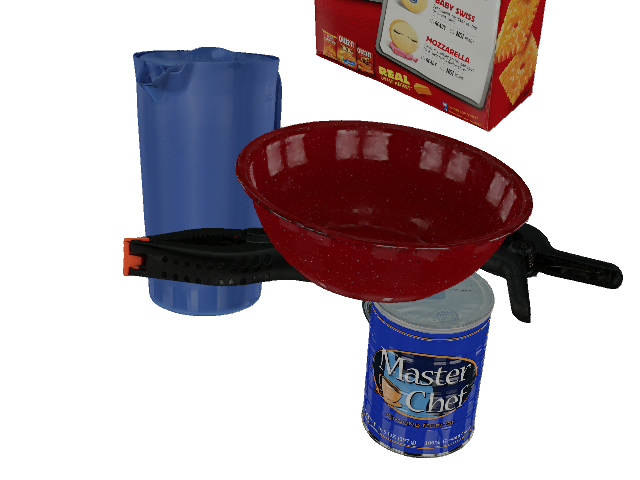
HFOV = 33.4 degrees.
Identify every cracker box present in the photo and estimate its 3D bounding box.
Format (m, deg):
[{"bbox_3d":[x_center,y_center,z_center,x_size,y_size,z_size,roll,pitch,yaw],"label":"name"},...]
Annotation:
[{"bbox_3d":[0.077,-0.204,0.747,0.164,0.214,0.072,29,51,28],"label":"cracker box"}]

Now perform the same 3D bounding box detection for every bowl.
[{"bbox_3d":[0.032,-0.012,0.589,0.162,0.055,0.162,6,27,-3],"label":"bowl"}]

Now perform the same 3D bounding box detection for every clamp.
[{"bbox_3d":[-0.036,0.012,0.782,0.209,0.036,0.165,-2,13,-23],"label":"clamp"},{"bbox_3d":[0.216,0.019,1.068,0.120,0.039,0.171,-9,33,-15],"label":"clamp"}]

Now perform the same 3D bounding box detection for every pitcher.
[{"bbox_3d":[-0.101,-0.060,1.009,0.149,0.243,0.145,-1,15,-12],"label":"pitcher"}]

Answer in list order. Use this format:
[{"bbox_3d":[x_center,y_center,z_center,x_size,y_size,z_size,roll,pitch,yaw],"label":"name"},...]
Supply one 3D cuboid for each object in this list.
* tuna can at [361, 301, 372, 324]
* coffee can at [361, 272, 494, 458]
[{"bbox_3d":[0.090,0.091,1.281,0.033,0.086,0.086,-38,17,-23],"label":"tuna can"},{"bbox_3d":[0.091,0.101,0.924,0.103,0.140,0.103,2,31,-1],"label":"coffee can"}]
